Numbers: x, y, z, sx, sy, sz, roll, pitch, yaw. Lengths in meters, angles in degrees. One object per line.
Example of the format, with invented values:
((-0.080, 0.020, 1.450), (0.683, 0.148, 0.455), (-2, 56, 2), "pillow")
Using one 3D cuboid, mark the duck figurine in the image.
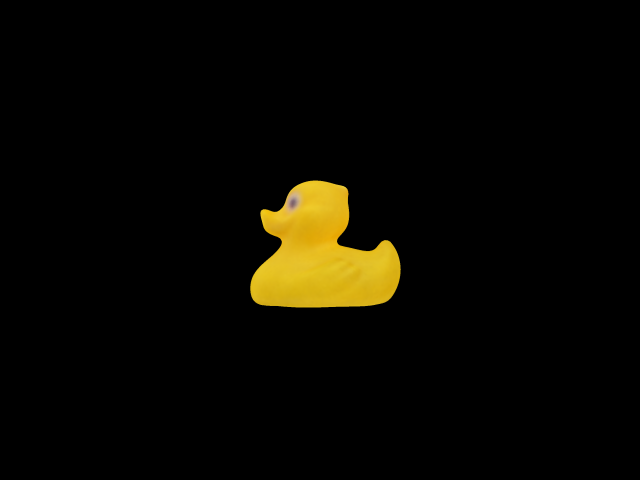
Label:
((0.004, 0.001, 0.400), (0.104, 0.086, 0.077), (0, 0, 5), "duck figurine")
